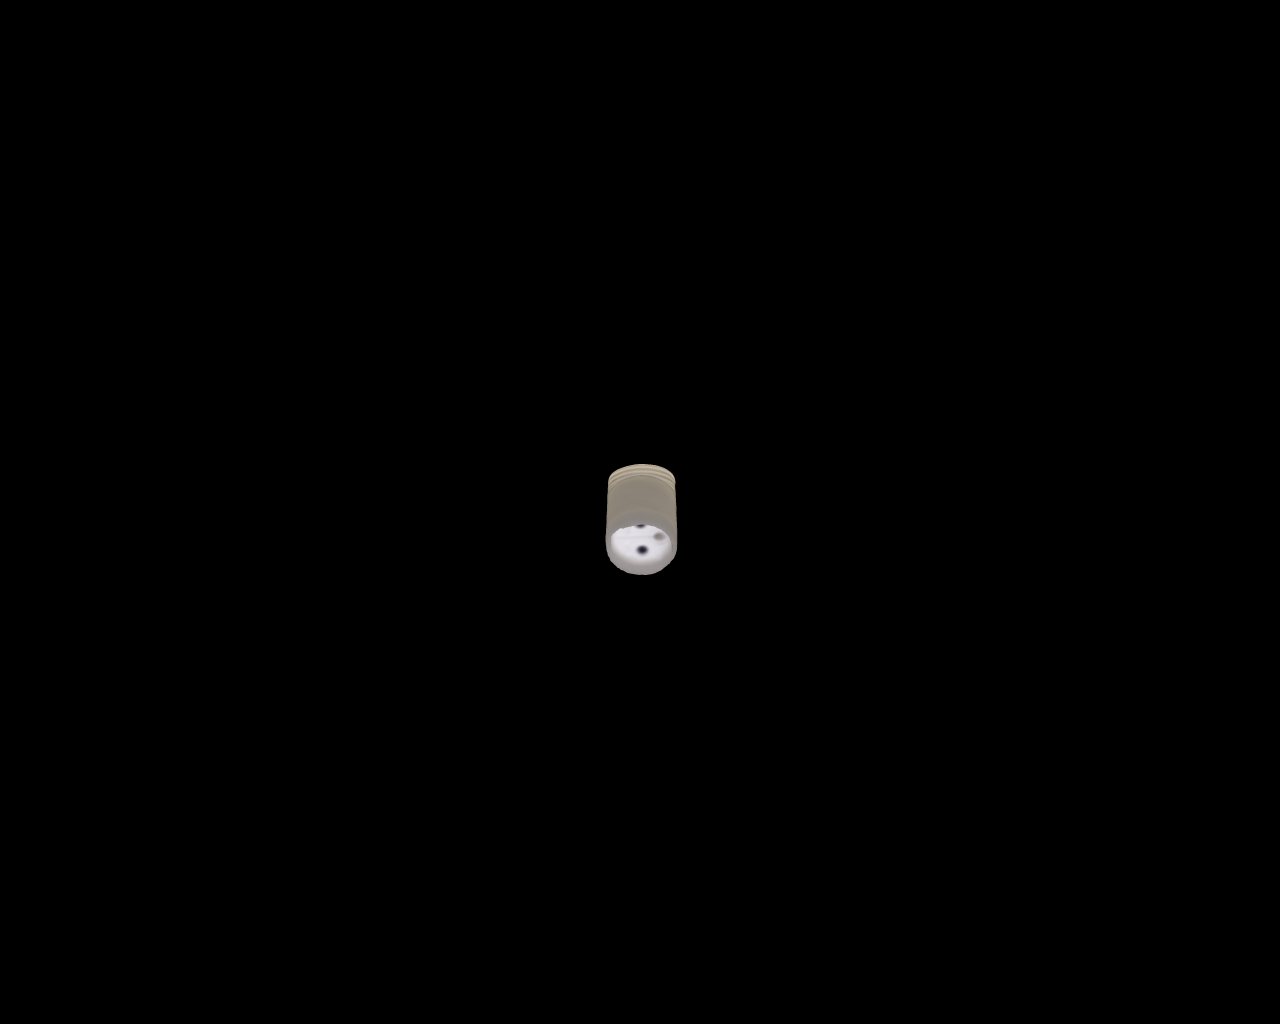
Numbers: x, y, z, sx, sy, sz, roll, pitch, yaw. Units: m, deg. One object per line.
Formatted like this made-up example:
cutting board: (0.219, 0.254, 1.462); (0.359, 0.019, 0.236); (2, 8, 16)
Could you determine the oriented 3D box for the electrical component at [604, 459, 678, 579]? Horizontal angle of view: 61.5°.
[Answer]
electrical component: (0.001, -0.003, 0.650); (0.043, 0.043, 0.081); (0, 39, 0)
